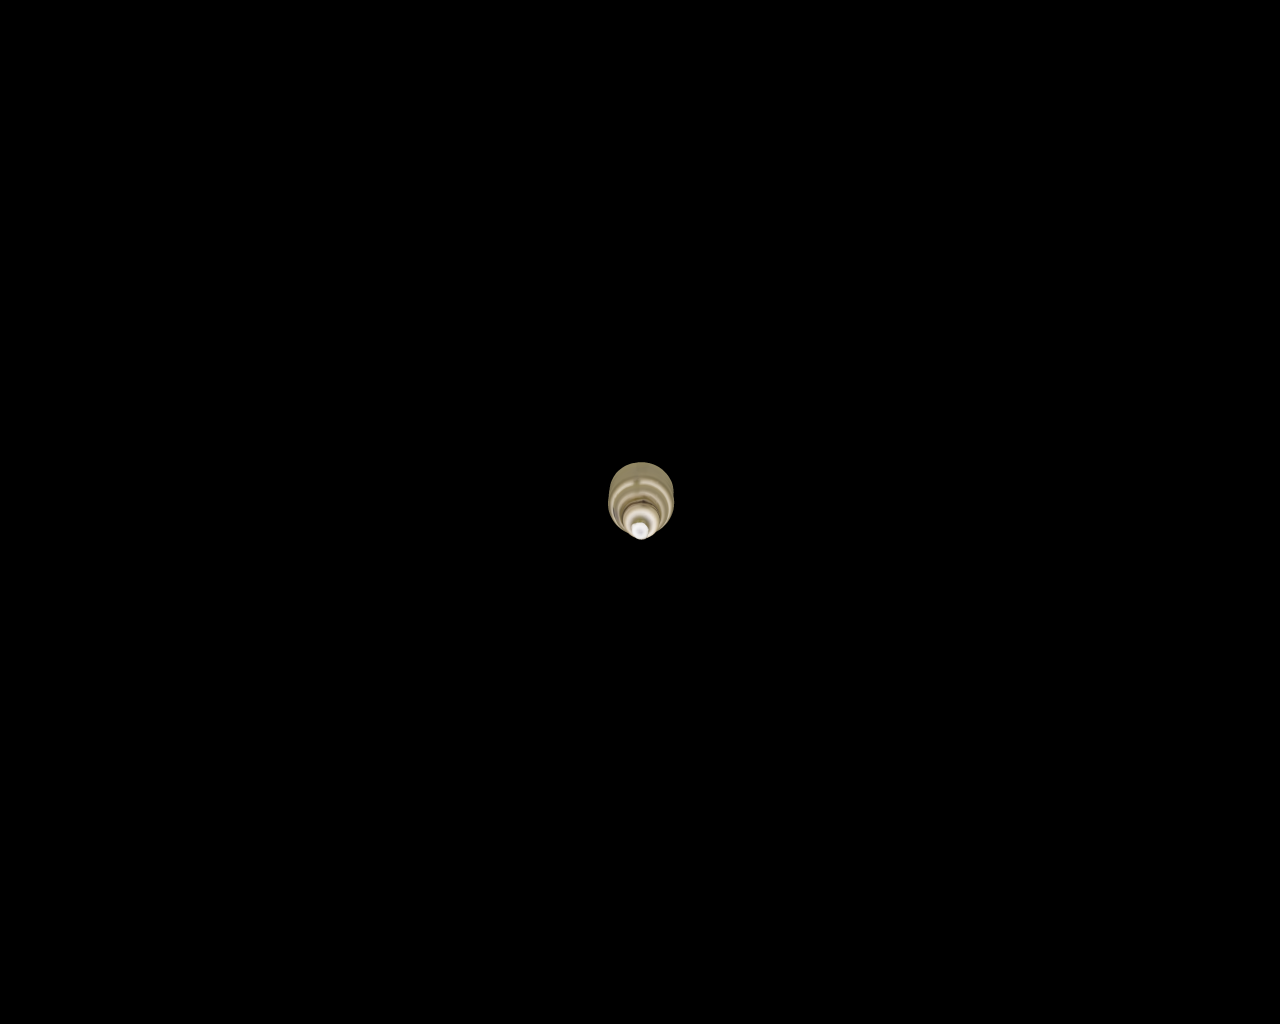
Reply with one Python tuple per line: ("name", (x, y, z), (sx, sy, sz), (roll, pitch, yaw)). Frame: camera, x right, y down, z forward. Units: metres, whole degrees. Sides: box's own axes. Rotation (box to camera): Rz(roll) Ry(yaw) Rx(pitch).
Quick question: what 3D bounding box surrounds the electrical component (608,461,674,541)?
("electrical component", (0.001, -0.003, 0.650), (0.040, 0.040, 0.078), (0, 21, 0))
